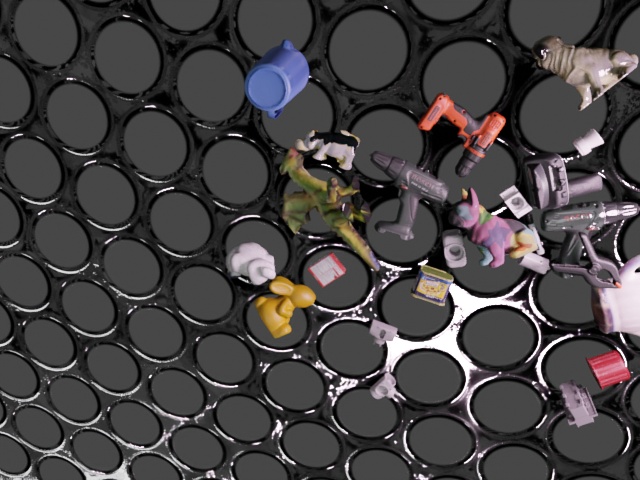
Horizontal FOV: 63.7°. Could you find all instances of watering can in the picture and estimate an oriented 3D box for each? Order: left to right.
[{"bbox_3d":[0.845,0.199,1.357,0.223,0.106,0.343,-14,-73,18],"label":"watering can"}]

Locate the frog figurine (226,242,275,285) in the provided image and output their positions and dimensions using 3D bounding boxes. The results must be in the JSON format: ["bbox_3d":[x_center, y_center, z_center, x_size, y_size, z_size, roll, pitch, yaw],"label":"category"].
[{"bbox_3d":[-0.196,0.066,1.499,0.159,0.137,0.123,-5,-103,63],"label":"frog figurine"}]

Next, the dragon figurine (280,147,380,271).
[{"bbox_3d":[0.004,-0.073,1.458,0.242,0.124,0.405,-7,-67,34],"label":"dragon figurine"}]
